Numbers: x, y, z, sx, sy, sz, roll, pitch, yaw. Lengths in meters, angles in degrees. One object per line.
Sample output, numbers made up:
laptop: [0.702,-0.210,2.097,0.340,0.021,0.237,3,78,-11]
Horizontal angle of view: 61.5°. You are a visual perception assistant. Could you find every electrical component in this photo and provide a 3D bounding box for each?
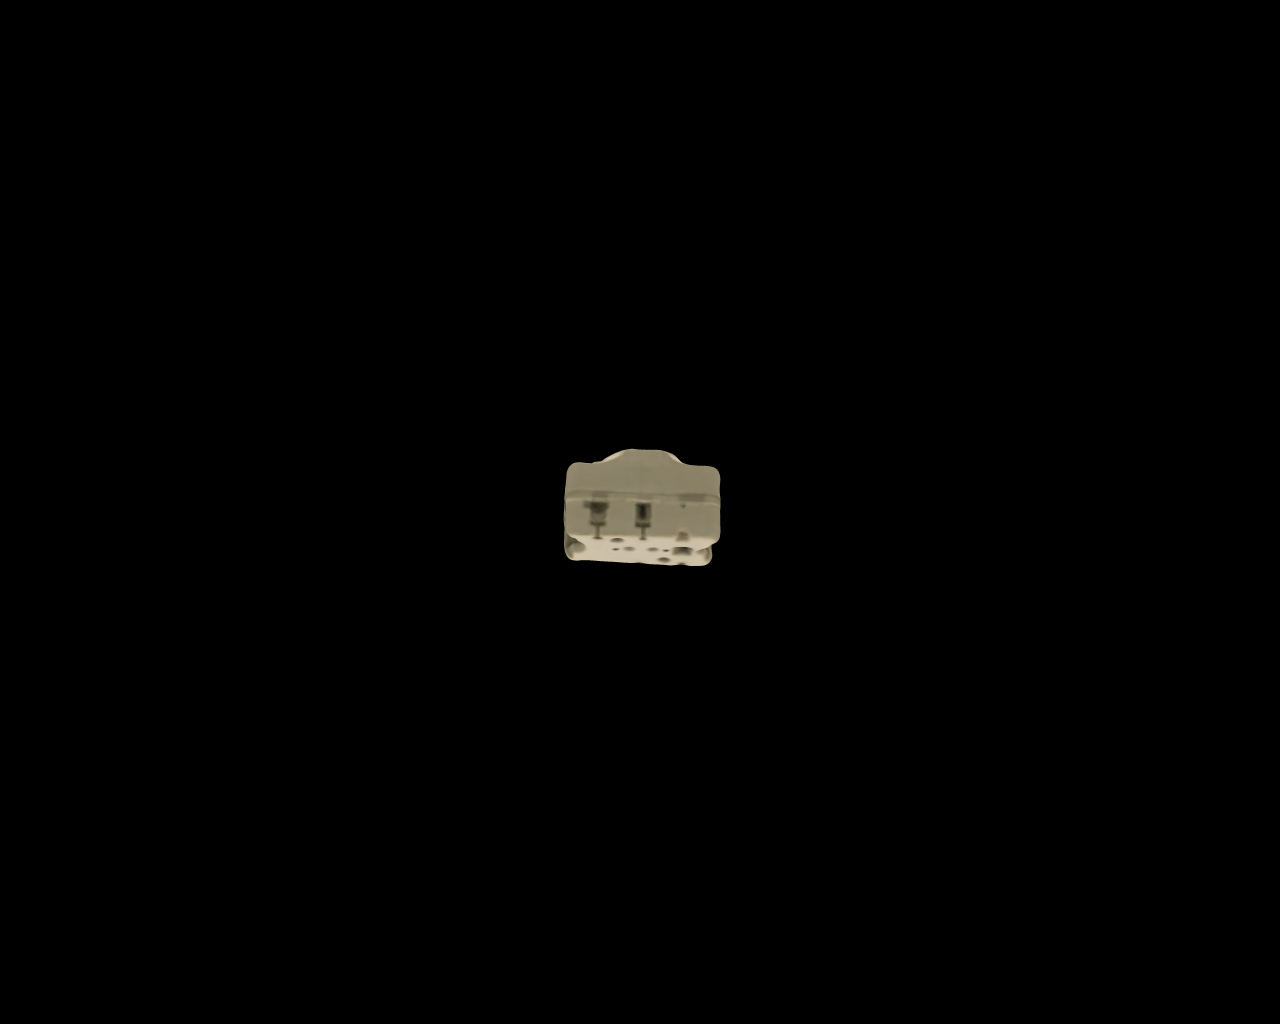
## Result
electrical component: [0.001,-0.003,0.650,0.089,0.056,0.050,2,-24,-5]
